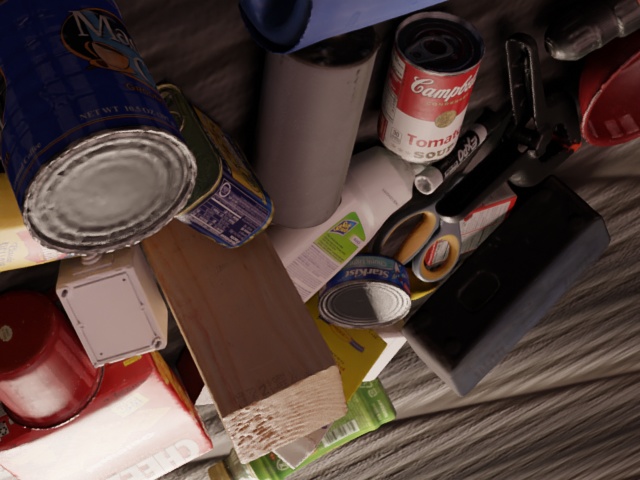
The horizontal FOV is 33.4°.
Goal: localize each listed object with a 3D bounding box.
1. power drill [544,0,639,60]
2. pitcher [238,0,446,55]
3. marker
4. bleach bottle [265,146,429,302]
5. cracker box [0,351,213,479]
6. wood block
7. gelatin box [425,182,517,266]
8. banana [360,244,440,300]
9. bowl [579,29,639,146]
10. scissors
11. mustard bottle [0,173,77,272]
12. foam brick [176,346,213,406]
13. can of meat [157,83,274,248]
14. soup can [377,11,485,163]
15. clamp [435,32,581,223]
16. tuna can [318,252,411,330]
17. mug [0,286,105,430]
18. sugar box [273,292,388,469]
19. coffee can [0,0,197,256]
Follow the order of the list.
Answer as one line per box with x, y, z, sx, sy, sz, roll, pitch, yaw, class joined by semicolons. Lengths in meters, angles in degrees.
0.243;-0.233;0.808;0.184;0.057;0.187;-34;151;1;power drill
0.067;-0.204;0.633;0.242;0.149;0.145;-19;133;-22;pitcher
0.121;-0.078;0.914;0.121;0.020;0.020;-43;160;-37;marker
-0.006;0.001;0.931;0.251;0.068;0.102;-38;151;8;bleach bottle
-0.206;0.174;1.002;0.164;0.072;0.213;-26;149;-5;cracker box
-0.066;0.050;0.813;0.090;0.206;0.091;-25;148;-8;wood block
0.142;-0.019;1.052;0.089;0.030;0.073;-18;148;-18;gelatin box
0.060;0.029;1.044;0.070;0.037;0.197;-34;148;10;banana
0.287;-0.156;0.943;0.162;0.055;0.162;-23;153;-13;bowl
0.135;-0.036;0.990;0.202;0.016;0.096;-42;125;5;scissors
-0.199;-0.016;0.753;0.191;0.058;0.096;-12;155;-27;mustard bottle
-0.097;0.114;1.025;0.052;0.051;0.078;-2;138;-36;foam brick
-0.086;-0.050;0.759;0.057;0.102;0.083;-37;149;10;can of meat
0.084;-0.117;0.831;0.068;0.068;0.102;-17;147;-19;soup can
0.176;-0.083;0.940;0.209;0.036;0.165;9;110;-60;clamp
0.040;0.047;0.984;0.086;0.034;0.086;-1;146;-1;tuna can
-0.224;0.084;0.859;0.117;0.093;0.081;-53;149;-21;mug
-0.011;0.121;0.986;0.048;0.093;0.176;-51;178;34;sugar box
-0.146;-0.076;0.635;0.102;0.140;0.103;-21;147;-14;coffee can
